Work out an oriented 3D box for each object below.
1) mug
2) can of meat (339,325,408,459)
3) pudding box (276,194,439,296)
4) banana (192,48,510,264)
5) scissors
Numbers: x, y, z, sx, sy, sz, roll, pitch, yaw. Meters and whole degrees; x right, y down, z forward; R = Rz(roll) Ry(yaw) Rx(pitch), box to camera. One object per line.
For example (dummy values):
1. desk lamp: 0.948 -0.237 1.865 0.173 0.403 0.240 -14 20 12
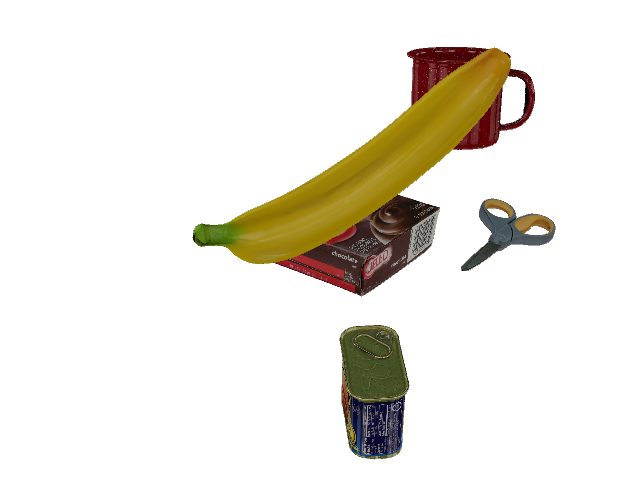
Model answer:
1. mug: 0.136 -0.130 0.974 0.117 0.081 0.093 4 18 12
2. can of meat: 0.049 0.146 1.021 0.057 0.084 0.102 -3 36 -4
3. pudding box: 0.024 -0.006 0.810 0.090 0.039 0.113 20 29 28
4. banana: 0.024 -0.038 0.602 0.198 0.037 0.069 -33 -12 -1
5. scissors: 0.182 -0.009 1.162 0.201 0.016 0.096 -13 39 -44
